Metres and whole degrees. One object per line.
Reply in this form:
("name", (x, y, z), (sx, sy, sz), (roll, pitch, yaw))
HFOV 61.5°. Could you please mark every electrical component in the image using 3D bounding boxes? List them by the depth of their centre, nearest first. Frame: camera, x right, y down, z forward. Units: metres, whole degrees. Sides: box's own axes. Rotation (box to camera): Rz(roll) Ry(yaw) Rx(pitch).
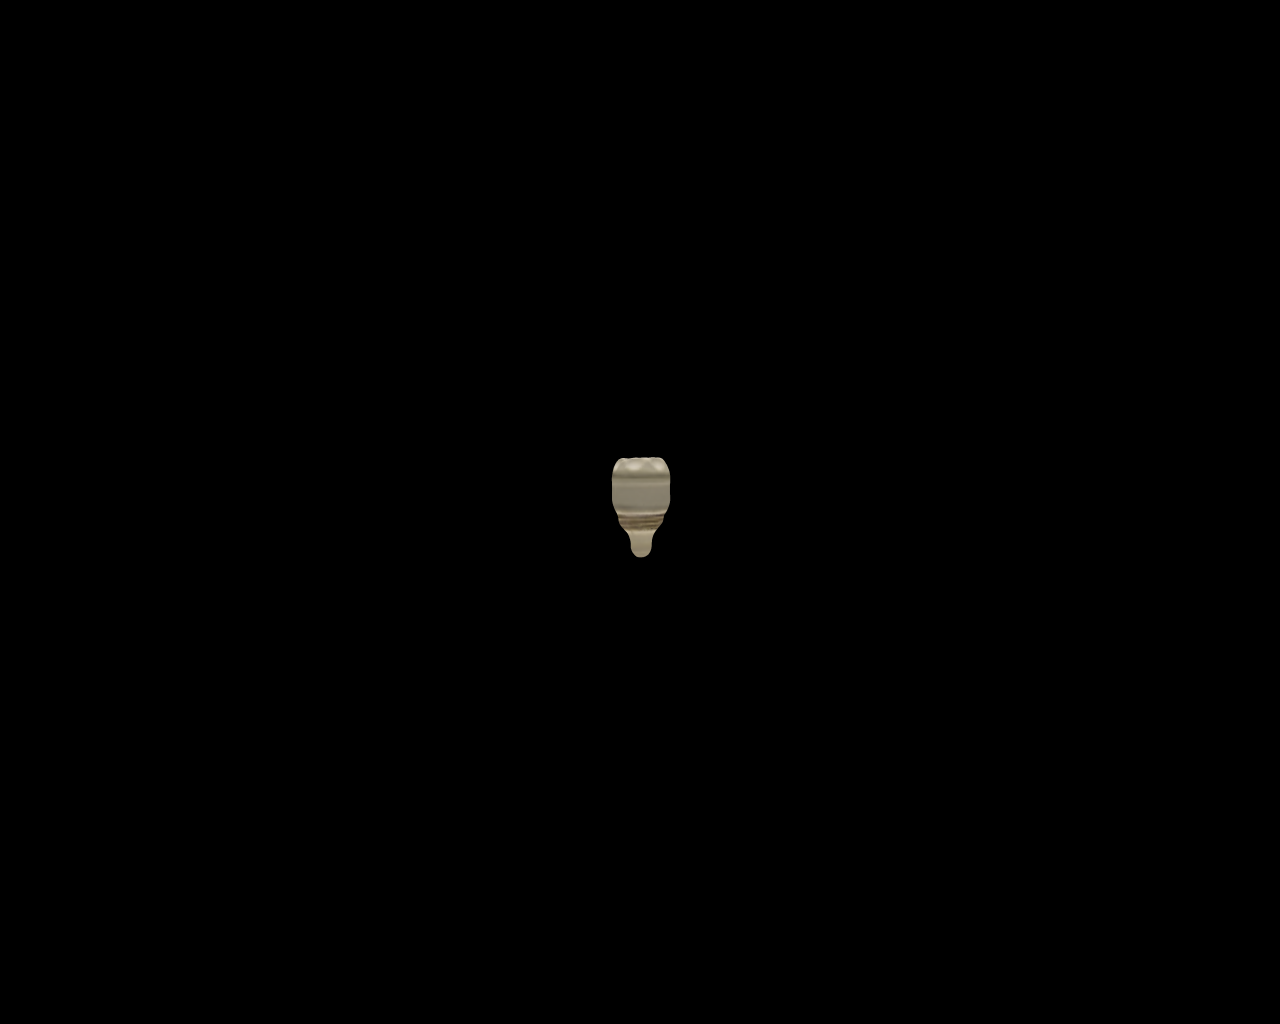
("electrical component", (0.001, -0.003, 0.650), (0.035, 0.061, 0.035), (0, 3, 0))
